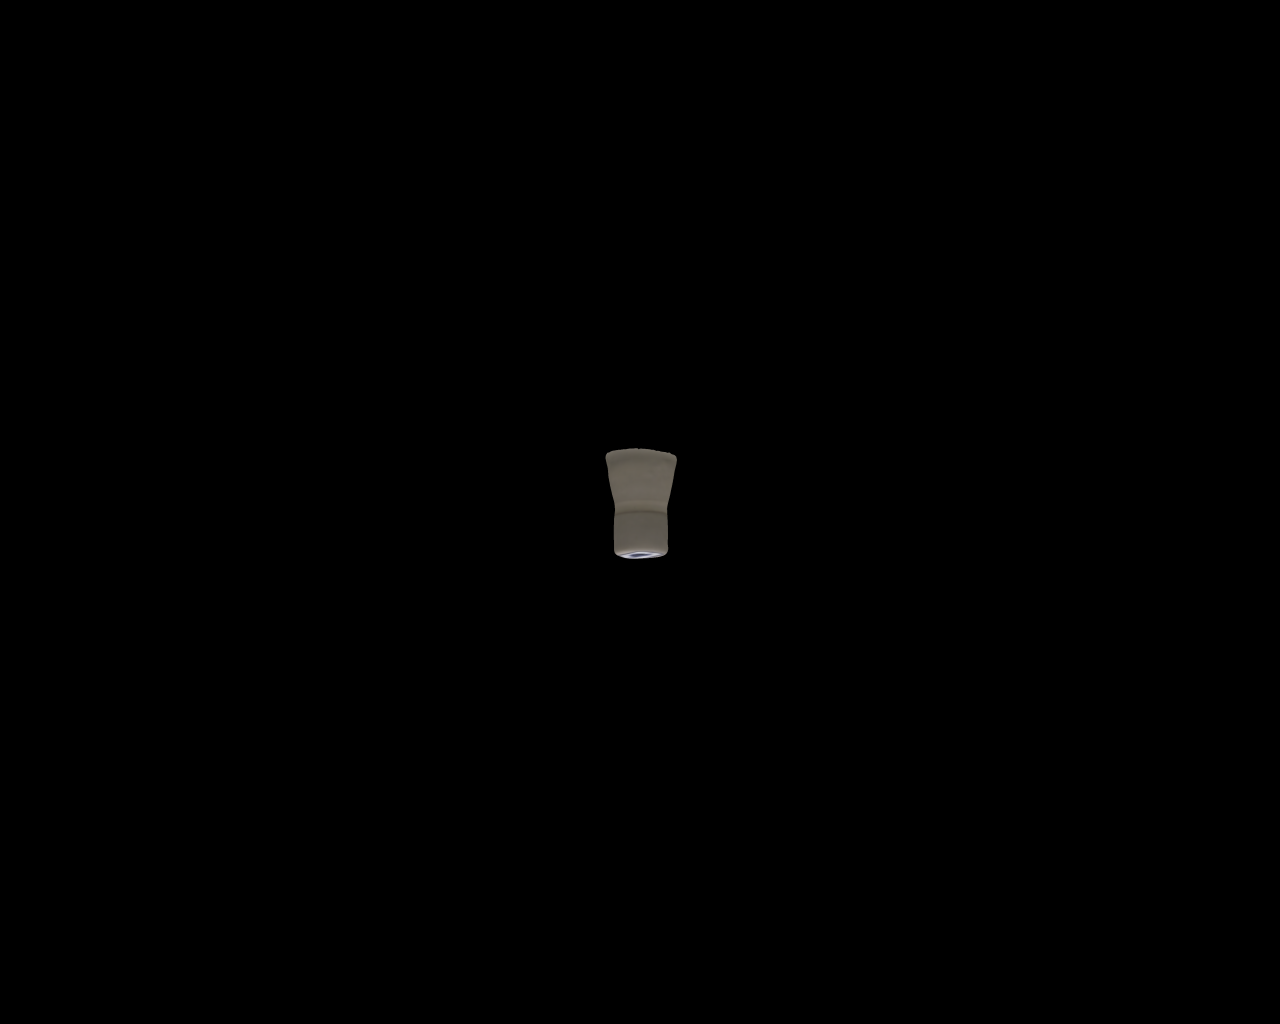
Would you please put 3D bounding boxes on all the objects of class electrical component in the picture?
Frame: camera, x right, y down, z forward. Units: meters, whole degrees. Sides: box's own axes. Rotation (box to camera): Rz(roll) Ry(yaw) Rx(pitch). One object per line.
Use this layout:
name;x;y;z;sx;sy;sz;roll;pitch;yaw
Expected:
electrical component;0.001;-0.003;0.650;0.044;0.065;0.044;0;-11;0
